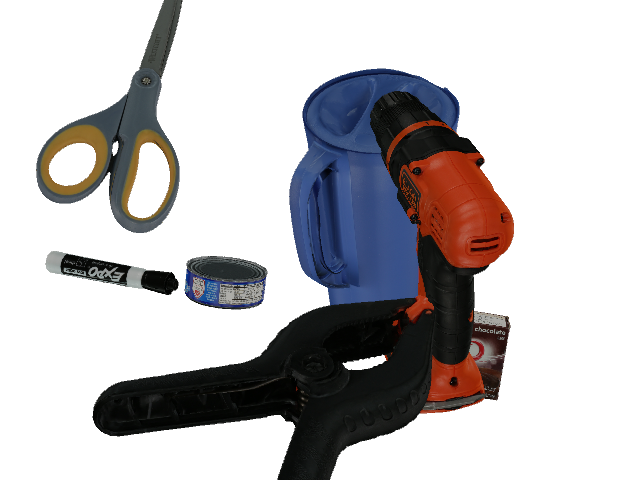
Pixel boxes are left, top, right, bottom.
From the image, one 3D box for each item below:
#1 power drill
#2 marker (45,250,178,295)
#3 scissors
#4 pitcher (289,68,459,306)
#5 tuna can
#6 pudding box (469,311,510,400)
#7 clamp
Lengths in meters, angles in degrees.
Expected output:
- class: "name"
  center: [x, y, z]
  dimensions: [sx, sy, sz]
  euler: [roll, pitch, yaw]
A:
- class: "power drill"
  center: [0.072, 0.009, 0.732]
  dimensions: [0.057, 0.188, 0.184]
  euler: [-9, 35, -10]
- class: "marker"
  center: [-0.173, 0.027, 0.887]
  dimensions: [0.121, 0.020, 0.020]
  euler: [9, 3, 21]
- class: "scissors"
  center: [-0.132, -0.094, 0.688]
  dimensions: [0.096, 0.202, 0.016]
  euler: [-1, -29, -10]
- class: "pitcher"
  center: [0.049, -0.019, 0.971]
  dimensions: [0.149, 0.243, 0.145]
  euler: [-4, 39, 0]
- class: "tuna can"
  center: [-0.100, 0.044, 1.127]
  dimensions: [0.086, 0.034, 0.086]
  euler: [7, 14, -2]
- class: "pudding box"
  center: [0.144, 0.120, 1.164]
  dimensions: [0.113, 0.090, 0.039]
  euler: [6, 23, 3]
- class: "clamp"
  center: [-0.001, 0.077, 0.479]
  dimensions: [0.171, 0.039, 0.120]
  euler: [-23, 48, -29]
